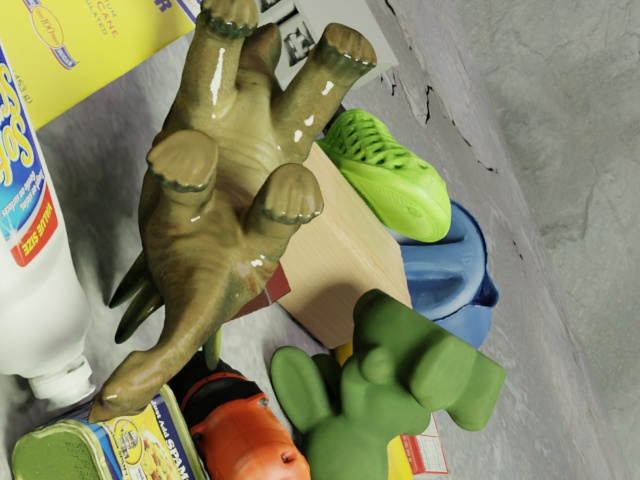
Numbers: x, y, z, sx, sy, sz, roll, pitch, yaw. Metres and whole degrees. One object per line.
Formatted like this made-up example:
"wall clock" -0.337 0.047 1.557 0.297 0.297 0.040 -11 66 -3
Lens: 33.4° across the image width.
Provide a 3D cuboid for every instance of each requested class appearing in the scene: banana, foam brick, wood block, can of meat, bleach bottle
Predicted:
"banana" 0.045 0.154 0.989 0.069 0.037 0.198 72 -1 -85
"foam brick" -0.064 0.017 0.799 0.078 0.053 0.051 67 18 -1
"wood block" -0.006 0.001 0.921 0.206 0.091 0.090 47 27 -47
"can of meat" -0.104 0.130 0.550 0.102 0.057 0.083 68 20 0
"bleach bottle" -0.173 -0.035 0.535 0.102 0.068 0.251 -53 122 -71

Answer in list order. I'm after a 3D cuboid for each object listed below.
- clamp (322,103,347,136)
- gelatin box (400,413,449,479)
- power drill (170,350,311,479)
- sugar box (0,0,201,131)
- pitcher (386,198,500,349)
"clamp" -0.009 -0.163 1.150 0.210 0.036 0.164 57 -3 6
"gelatin box" 0.096 0.204 1.080 0.089 0.030 0.073 27 46 -64
"power drill" -0.032 0.168 0.653 0.187 0.057 0.185 67 -11 -21
"sugar box" -0.136 -0.145 0.642 0.176 0.048 0.093 -41 113 -30
"pitcher" 0.109 0.048 1.124 0.242 0.145 0.149 56 17 -67
